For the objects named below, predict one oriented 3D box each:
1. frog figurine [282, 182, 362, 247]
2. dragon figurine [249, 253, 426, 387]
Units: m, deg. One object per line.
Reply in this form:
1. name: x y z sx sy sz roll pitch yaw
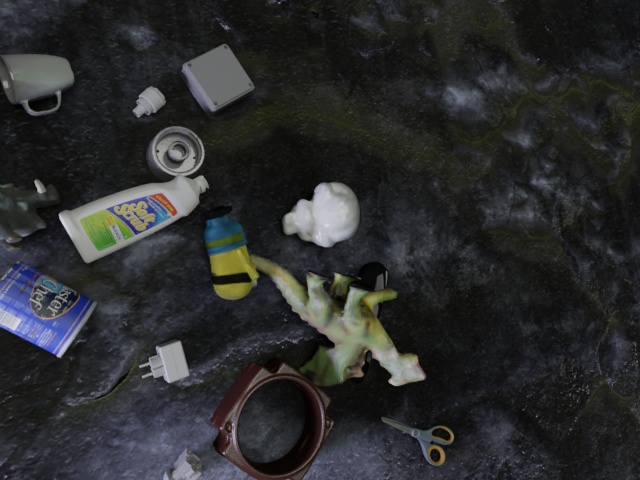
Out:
1. frog figurine: 0.003 -0.054 1.083 0.160 0.123 0.136 0 102 -37
2. dragon figurine: 0.014 0.181 1.025 0.411 0.123 0.241 14 98 14
